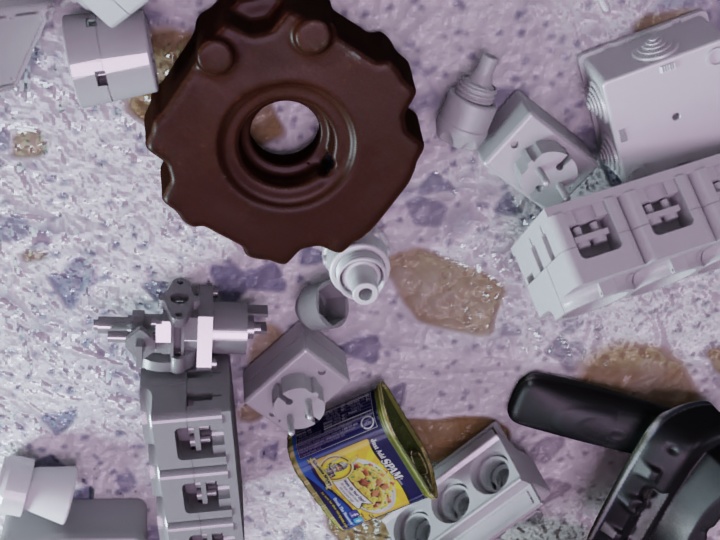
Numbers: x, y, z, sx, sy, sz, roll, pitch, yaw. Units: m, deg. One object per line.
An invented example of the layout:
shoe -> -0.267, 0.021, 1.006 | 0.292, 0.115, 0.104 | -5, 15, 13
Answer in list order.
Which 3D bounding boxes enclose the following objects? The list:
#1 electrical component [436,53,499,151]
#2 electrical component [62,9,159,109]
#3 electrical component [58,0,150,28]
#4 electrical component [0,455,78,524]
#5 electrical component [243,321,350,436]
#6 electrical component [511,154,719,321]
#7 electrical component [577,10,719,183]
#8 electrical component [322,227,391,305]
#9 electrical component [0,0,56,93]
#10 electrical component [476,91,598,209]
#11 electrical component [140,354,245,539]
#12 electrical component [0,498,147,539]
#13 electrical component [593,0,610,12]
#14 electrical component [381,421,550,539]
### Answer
electrical component -> 0.073, -0.110, 0.698 | 0.035, 0.035, 0.061 | 14, 117, -16
electrical component -> -0.148, -0.128, 0.643 | 0.047, 0.055, 0.055 | -10, 123, -6
electrical component -> -0.147, -0.173, 0.613 | 0.077, 0.065, 0.047 | -22, 128, 40
electrical component -> -0.247, 0.167, 0.818 | 0.055, 0.045, 0.045 | 15, 119, -16
electrical component -> -0.046, 0.089, 0.780 | 0.066, 0.076, 0.047 | -42, 118, 17
electrical component -> 0.189, -0.020, 0.713 | 0.150, 0.061, 0.089 | -17, 167, -10
electrical component -> 0.200, -0.110, 0.708 | 0.100, 0.048, 0.099 | -20, 122, 4
electrical component -> 0.000, 0.000, 0.739 | 0.048, 0.062, 0.048 | -4, 122, -6
electrical component -> -0.225, -0.139, 0.610 | 0.061, 0.096, 0.061 | 35, 114, 4
electrical component -> 0.119, -0.069, 0.705 | 0.066, 0.076, 0.047 | 33, 112, -25
electrical component -> -0.121, 0.136, 0.791 | 0.062, 0.089, 0.150 | -4, 122, -5
electrical component -> -0.226, 0.229, 0.853 | 0.113, 0.057, 0.078 | 1, 122, -9
electrical component -> 0.127, -0.187, 0.631 | 0.044, 0.077, 0.079 | -30, 121, 11
electrical component -> 0.088, 0.192, 0.870 | 0.121, 0.078, 0.063 | -40, 141, 16
